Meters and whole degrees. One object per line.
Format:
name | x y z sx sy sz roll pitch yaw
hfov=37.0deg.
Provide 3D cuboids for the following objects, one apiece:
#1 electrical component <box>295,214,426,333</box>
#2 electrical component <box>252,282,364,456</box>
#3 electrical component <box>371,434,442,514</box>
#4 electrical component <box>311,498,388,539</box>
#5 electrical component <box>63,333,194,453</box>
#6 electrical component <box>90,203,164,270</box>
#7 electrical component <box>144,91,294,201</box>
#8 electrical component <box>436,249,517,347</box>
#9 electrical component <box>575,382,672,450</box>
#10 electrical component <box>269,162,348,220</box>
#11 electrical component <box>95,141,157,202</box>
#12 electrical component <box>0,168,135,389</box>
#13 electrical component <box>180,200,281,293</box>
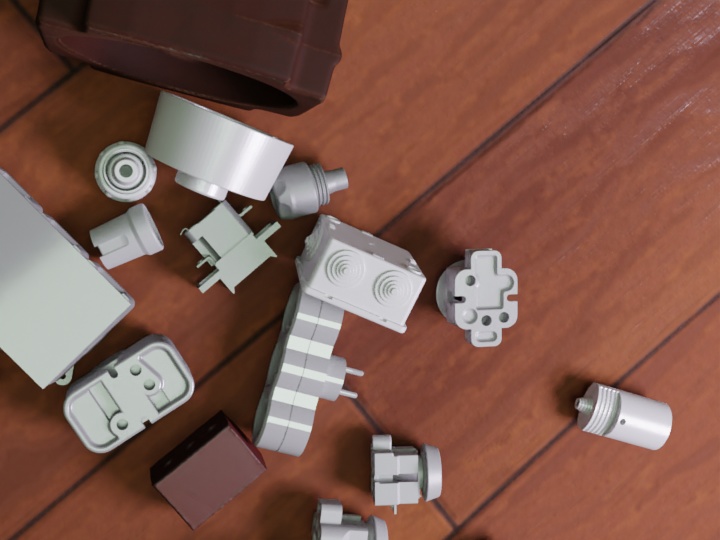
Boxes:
electrical component | 0.000 0.000 0.856 0.100 0.099 0.048 23 102 -13
electrical component | -0.034 0.085 0.878 0.074 0.052 0.138 16 90 -13
electrical component | 0.038 0.171 0.905 0.055 0.048 0.066 -1 94 -5
electrical component | -0.010 0.232 0.893 0.057 0.058 0.078 6 93 -10
electrical component | -0.181 0.094 0.842 0.095 0.059 0.053 -33 101 -8
electrical component | -0.183 -0.025 0.843 0.046 0.040 0.040 -25 99 -4
electrical component | -0.112 -0.088 0.821 0.108 0.108 0.060 22 96 -13
electrical component | 0.096 0.021 0.899 0.058 0.057 0.078 -2 95 -12
electrical component | 0.227 0.127 0.944 0.081 0.043 0.043 17 91 -13
electrical component | -0.041 -0.067 0.869 0.062 0.043 0.043 -16 98 -12
electrical component | -0.180 -0.076 0.827 0.048 0.062 0.048 -1 95 -12
electrical component | -0.254 0.003 0.807 0.089 0.062 0.150 -45 94 -6
electrical component | -0.106 -0.021 0.860 0.081 0.042 0.063 -41 98 -7
